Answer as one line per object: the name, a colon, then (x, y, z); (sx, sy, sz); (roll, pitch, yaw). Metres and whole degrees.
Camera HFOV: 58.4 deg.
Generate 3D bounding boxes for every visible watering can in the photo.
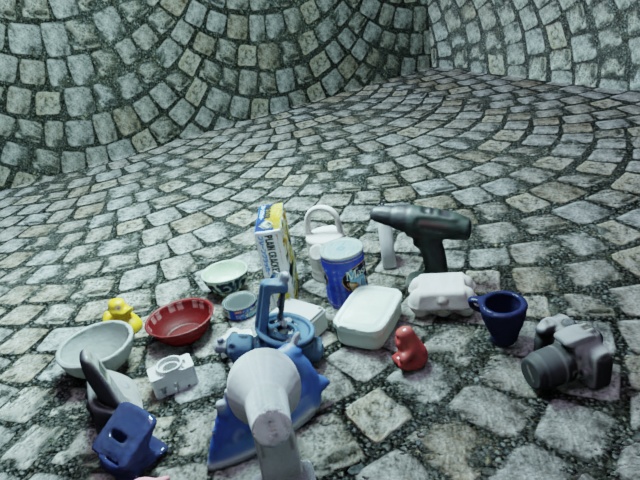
watering can: (0.015, 0.005, 1.445); (0.101, 0.194, 0.172); (-12, 27, -4)

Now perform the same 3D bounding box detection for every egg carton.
egg carton: (0.269, 0.122, 1.263); (0.150, 0.069, 0.107); (-4, 27, 12)

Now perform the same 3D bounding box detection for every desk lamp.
desk lamp: (-0.067, 0.298, 0.870); (0.118, 0.214, 0.203); (-14, 27, -8)

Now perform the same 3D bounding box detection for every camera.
camera: (0.422, 0.200, 1.020); (0.137, 0.101, 0.143); (-17, 27, -13)

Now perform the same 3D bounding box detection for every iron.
iron: (-0.107, 0.276, 1.009); (0.118, 0.142, 0.259); (17, 37, 42)

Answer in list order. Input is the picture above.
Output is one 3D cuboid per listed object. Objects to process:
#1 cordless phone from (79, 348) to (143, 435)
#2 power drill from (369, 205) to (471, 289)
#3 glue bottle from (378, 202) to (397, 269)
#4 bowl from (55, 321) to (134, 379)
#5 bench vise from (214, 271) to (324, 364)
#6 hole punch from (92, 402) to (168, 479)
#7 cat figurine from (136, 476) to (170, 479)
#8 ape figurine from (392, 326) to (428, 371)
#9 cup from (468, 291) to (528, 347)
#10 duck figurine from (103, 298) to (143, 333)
cordless phone: (-0.408, 0.264, 1.089); (0.094, 0.185, 0.147); (-20, 28, -19)
power drill: (0.237, 0.013, 1.336); (0.229, 0.209, 0.076); (-2, 28, 15)
glue bottle: (0.168, -0.017, 1.458); (0.037, 0.173, 0.078); (-6, 27, 8)
bowl: (-0.485, 0.254, 1.261); (0.167, 0.075, 0.167); (-8, 26, 4)
bench vise: (-0.105, 0.175, 1.121); (0.208, 0.220, 0.121); (-20, 28, -19)
hole punch: (-0.336, 0.351, 0.997); (0.108, 0.091, 0.101); (11, 33, 36)
cat figurine: (-0.282, 0.400, 0.852); (0.128, 0.118, 0.067); (-10, 26, 0)
ape figurine: (0.168, 0.205, 1.109); (0.076, 0.092, 0.078); (2, 29, 23)
cup: (0.349, 0.159, 1.134); (0.117, 0.095, 0.092); (10, 33, 35)
duck figurine: (-0.490, 0.180, 1.396); (0.104, 0.086, 0.078); (4, 30, 26)
